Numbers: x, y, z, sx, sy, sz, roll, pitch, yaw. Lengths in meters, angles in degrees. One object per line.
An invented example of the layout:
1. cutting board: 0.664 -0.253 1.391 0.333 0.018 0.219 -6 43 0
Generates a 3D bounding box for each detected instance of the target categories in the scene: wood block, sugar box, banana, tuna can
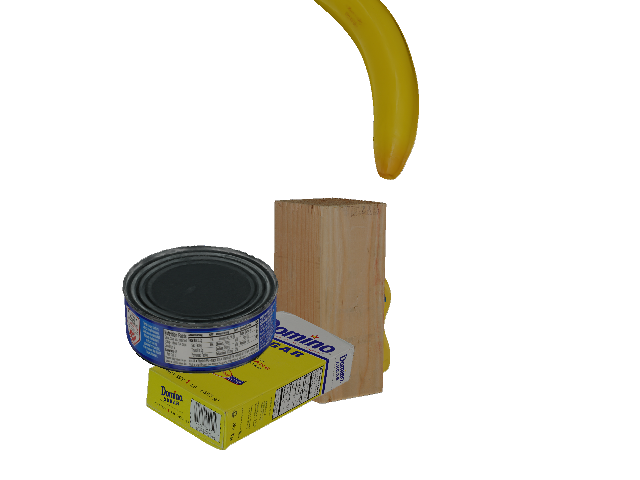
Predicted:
1. wood block: 0.009 0.060 1.153 0.090 0.206 0.091 -4 9 -38
2. sugar box: -0.059 0.119 0.950 0.093 0.048 0.175 24 31 32
3. banana: 0.039 -0.143 0.857 0.070 0.198 0.037 -30 -20 9
4. tuna can: -0.067 0.038 0.597 0.086 0.034 0.086 2 28 -1

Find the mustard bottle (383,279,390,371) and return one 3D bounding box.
1. mustard bottle: 0.047 0.089 1.436 0.096 0.192 0.058 -3 21 -8
